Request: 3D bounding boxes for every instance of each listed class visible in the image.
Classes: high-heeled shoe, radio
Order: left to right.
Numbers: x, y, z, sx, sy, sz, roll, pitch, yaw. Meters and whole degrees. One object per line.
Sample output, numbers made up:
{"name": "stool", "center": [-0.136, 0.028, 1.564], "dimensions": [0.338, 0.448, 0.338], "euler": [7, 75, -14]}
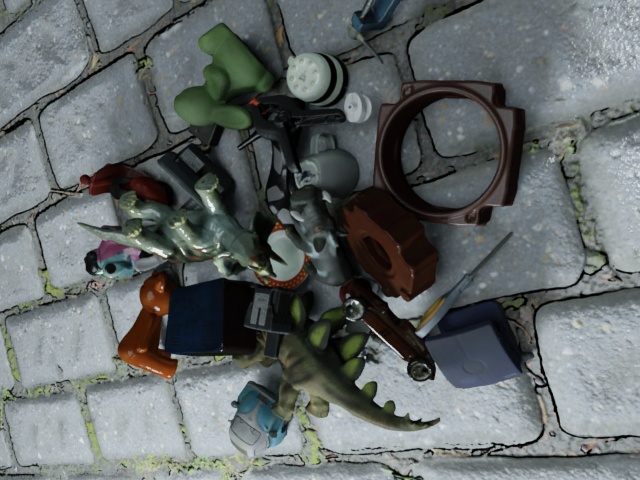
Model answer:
{"name": "radio", "center": [-0.206, 0.147, 0.996], "dimensions": [0.230, 0.073, 0.131], "euler": [-15, 69, 48]}
{"name": "high-heeled shoe", "center": [-0.037, -0.117, 0.921], "dimensions": [0.145, 0.086, 0.248], "euler": [-31, 90, 4]}

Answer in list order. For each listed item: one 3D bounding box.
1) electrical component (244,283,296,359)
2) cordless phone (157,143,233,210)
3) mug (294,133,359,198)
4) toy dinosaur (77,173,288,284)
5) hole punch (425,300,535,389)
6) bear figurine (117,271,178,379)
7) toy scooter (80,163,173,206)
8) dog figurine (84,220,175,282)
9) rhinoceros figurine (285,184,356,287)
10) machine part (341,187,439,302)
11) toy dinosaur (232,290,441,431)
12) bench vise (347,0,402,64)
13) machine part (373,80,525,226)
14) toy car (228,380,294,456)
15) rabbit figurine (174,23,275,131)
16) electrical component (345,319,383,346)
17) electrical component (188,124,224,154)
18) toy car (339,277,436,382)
{"name": "electrical component", "center": [-0.087, 0.134, 0.895], "dimensions": [0.075, 0.047, 0.119], "euler": [6, 82, 45]}
{"name": "cordless phone", "center": [-0.268, -0.085, 1.035], "dimensions": [0.146, 0.089, 0.184], "euler": [44, 135, -13]}
{"name": "mug", "center": [0.006, -0.118, 0.867], "dimensions": [0.081, 0.107, 0.109], "euler": [3, 101, 28]}
{"name": "toy dinosaur", "center": [-0.233, -0.007, 0.951], "dimensions": [0.405, 0.192, 0.131], "euler": [0, 54, 34]}
{"name": "hole punch", "center": [0.229, 0.163, 0.795], "dimensions": [0.142, 0.092, 0.115], "euler": [-24, 89, 27]}
{"name": "bear figurine", "center": [-0.333, 0.168, 1.116], "dimensions": [0.120, 0.132, 0.196], "euler": [2, 66, 62]}
{"name": "toy scooter", "center": [-0.397, -0.105, 1.084], "dimensions": [0.184, 0.135, 0.075], "euler": [31, 110, 21]}
{"name": "dog figurine", "center": [-0.388, 0.029, 1.110], "dimensions": [0.219, 0.191, 0.108], "euler": [152, 105, -69]}
{"name": "rhinoceros figurine", "center": [-0.002, -0.003, 0.847], "dimensions": [0.112, 0.073, 0.190], "euler": [43, 160, 54]}
{"name": "machine part", "center": [0.100, 0.009, 0.804], "dimensions": [0.179, 0.056, 0.179], "euler": [48, 161, 23]}
{"name": "toy dinosaur", "center": [-0.013, 0.204, 0.905], "dimensions": [0.472, 0.105, 0.198], "euler": [32, 110, 34]}
{"name": "bench vise", "center": [0.111, -0.377, 0.752], "dimensions": [0.129, 0.224, 0.240], "euler": [59, 150, 14]}
{"name": "machine part", "center": [0.182, -0.125, 0.778], "dimensions": [0.202, 0.087, 0.200], "euler": [10, 102, 27]}
{"name": "toy car", "center": [-0.120, 0.340, 0.988], "dimensions": [0.109, 0.103, 0.161], "euler": [33, 141, 20]}
{"name": "rabbit figurine", "center": [-0.170, -0.259, 0.941], "dimensions": [0.170, 0.121, 0.159], "euler": [-41, 96, 10]}
{"name": "electrical component", "center": [0.074, 0.137, 0.915], "dimensions": [0.094, 0.021, 0.063], "euler": [32, 111, 24]}
{"name": "electrical component", "center": [-0.215, -0.214, 1.014], "dimensions": [0.078, 0.045, 0.102], "euler": [41, 115, 17]}
{"name": "toy car", "center": [0.111, 0.134, 0.830], "dimensions": [0.202, 0.089, 0.053], "euler": [43, 107, -2]}
